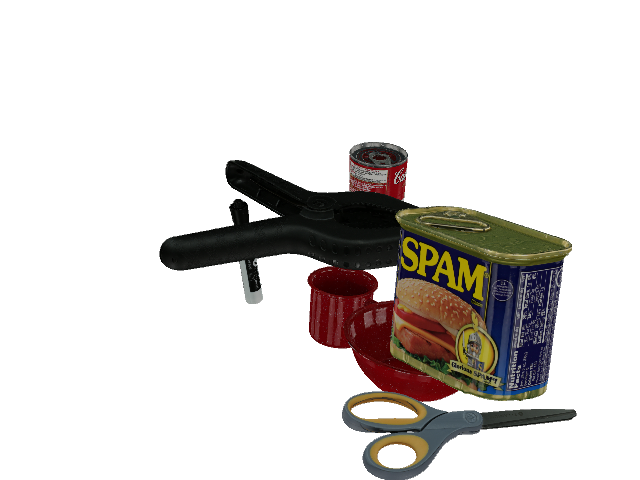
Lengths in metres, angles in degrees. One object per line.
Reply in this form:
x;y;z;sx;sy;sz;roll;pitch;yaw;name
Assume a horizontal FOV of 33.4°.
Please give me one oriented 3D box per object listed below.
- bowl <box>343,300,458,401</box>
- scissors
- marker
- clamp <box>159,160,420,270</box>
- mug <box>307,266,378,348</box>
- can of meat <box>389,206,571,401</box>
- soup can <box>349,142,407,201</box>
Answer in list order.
0.101;0.124;1.135;0.162;0.055;0.162;5;24;-2;bowl
0.117;0.165;0.884;0.201;0.016;0.096;7;40;0;scissors
-0.077;0.012;1.110;0.020;0.121;0.020;-5;30;3;marker
-0.004;-0.018;0.830;0.210;0.036;0.164;3;29;6;clamp
0.037;0.093;1.407;0.117;0.081;0.093;19;28;30;mug
0.084;0.033;0.591;0.057;0.084;0.102;-7;18;-35;can of meat
0.065;-0.056;1.256;0.068;0.102;0.068;2;28;-1;soup can
